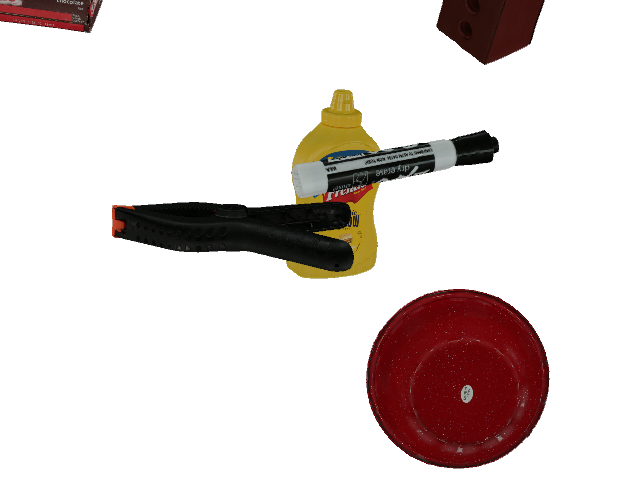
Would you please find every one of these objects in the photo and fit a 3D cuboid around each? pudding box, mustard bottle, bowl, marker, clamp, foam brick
[{"bbox_3d":[-0.231,-0.222,0.910,0.090,0.039,0.113,7,36,-5],"label":"pudding box"},{"bbox_3d":[0.017,-0.059,1.097,0.096,0.192,0.058,-5,21,-24],"label":"mustard bottle"},{"bbox_3d":[0.121,0.125,0.917,0.162,0.162,0.055,0,5,1],"label":"bowl"},{"bbox_3d":[0.044,-0.044,0.601,0.121,0.020,0.020,-12,3,-14],"label":"marker"},{"bbox_3d":[-0.068,-0.008,0.886,0.210,0.036,0.164,2,13,-6],"label":"clamp"},{"bbox_3d":[0.123,-0.173,0.747,0.051,0.078,0.053,-30,60,-30],"label":"foam brick"}]
